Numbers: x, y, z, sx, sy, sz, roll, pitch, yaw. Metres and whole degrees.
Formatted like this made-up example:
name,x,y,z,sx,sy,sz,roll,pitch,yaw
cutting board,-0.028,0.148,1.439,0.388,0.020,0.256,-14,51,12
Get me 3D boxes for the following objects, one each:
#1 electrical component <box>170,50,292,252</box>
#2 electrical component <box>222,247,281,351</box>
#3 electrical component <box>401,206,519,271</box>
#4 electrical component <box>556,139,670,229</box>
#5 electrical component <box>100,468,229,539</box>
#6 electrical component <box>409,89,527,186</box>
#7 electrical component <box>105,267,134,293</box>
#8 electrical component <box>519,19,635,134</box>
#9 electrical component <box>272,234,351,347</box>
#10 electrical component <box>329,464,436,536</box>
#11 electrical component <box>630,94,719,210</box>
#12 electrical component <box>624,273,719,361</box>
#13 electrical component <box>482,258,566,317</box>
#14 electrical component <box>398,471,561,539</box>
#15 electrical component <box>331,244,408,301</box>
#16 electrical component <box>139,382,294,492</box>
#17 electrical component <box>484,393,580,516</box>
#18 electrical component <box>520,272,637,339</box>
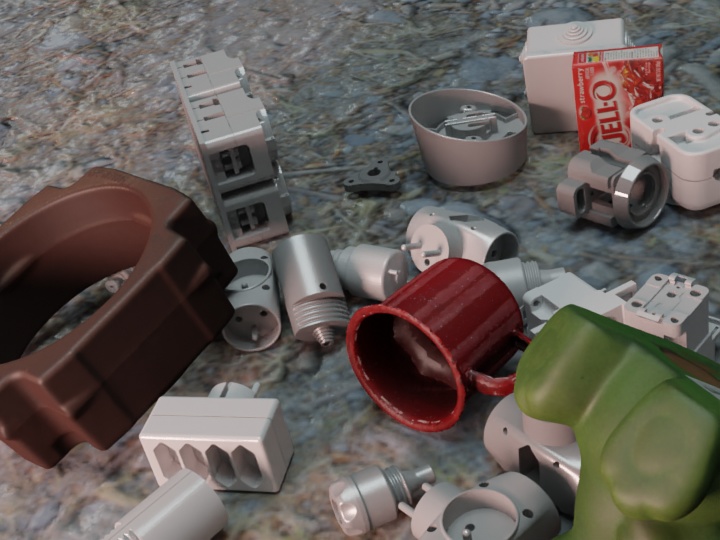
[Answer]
name,x,y,z,sx,sy,sz,roll,pitch,yaw
electrical component,-0.114,-0.112,0.955,0.060,0.105,0.186,-18,35,-7
electrical component,-0.100,0.025,0.808,0.079,0.044,0.077,-12,34,2
electrical component,0.065,-0.017,0.801,0.077,0.043,0.079,22,20,40
electrical component,0.200,-0.064,0.828,0.078,0.058,0.057,-32,36,-28
electrical component,-0.121,0.157,0.625,0.043,0.043,0.081,21,47,39
electrical component,0.096,-0.118,0.932,0.099,0.064,0.099,-9,34,6
electrical component,-0.186,-0.010,0.889,0.040,0.040,0.078,3,38,21
electrical component,0.193,-0.171,0.949,0.100,0.099,0.048,-3,49,15
electrical component,-0.034,0.019,0.786,0.043,0.043,0.081,-16,62,-4
electrical component,0.015,0.130,0.629,0.061,0.035,0.035,-19,35,-13
electrical component,0.256,-0.090,0.844,0.054,0.059,0.095,-19,35,-10
electrical component,0.193,0.040,0.675,0.042,0.063,0.081,19,45,39
electrical component,0.115,0.012,0.758,0.062,0.043,0.043,-10,34,3
electrical component,0.055,0.142,0.590,0.077,0.044,0.079,-33,40,-27
electrical component,0.000,0.000,0.815,0.078,0.040,0.040,10,41,30
electrical component,-0.086,0.099,0.695,0.083,0.047,0.075,-1,36,17
electrical component,0.111,0.091,0.614,0.043,0.079,0.077,-27,36,-28
electrical component,0.144,0.036,0.717,0.081,0.042,0.064,-24,32,-17
